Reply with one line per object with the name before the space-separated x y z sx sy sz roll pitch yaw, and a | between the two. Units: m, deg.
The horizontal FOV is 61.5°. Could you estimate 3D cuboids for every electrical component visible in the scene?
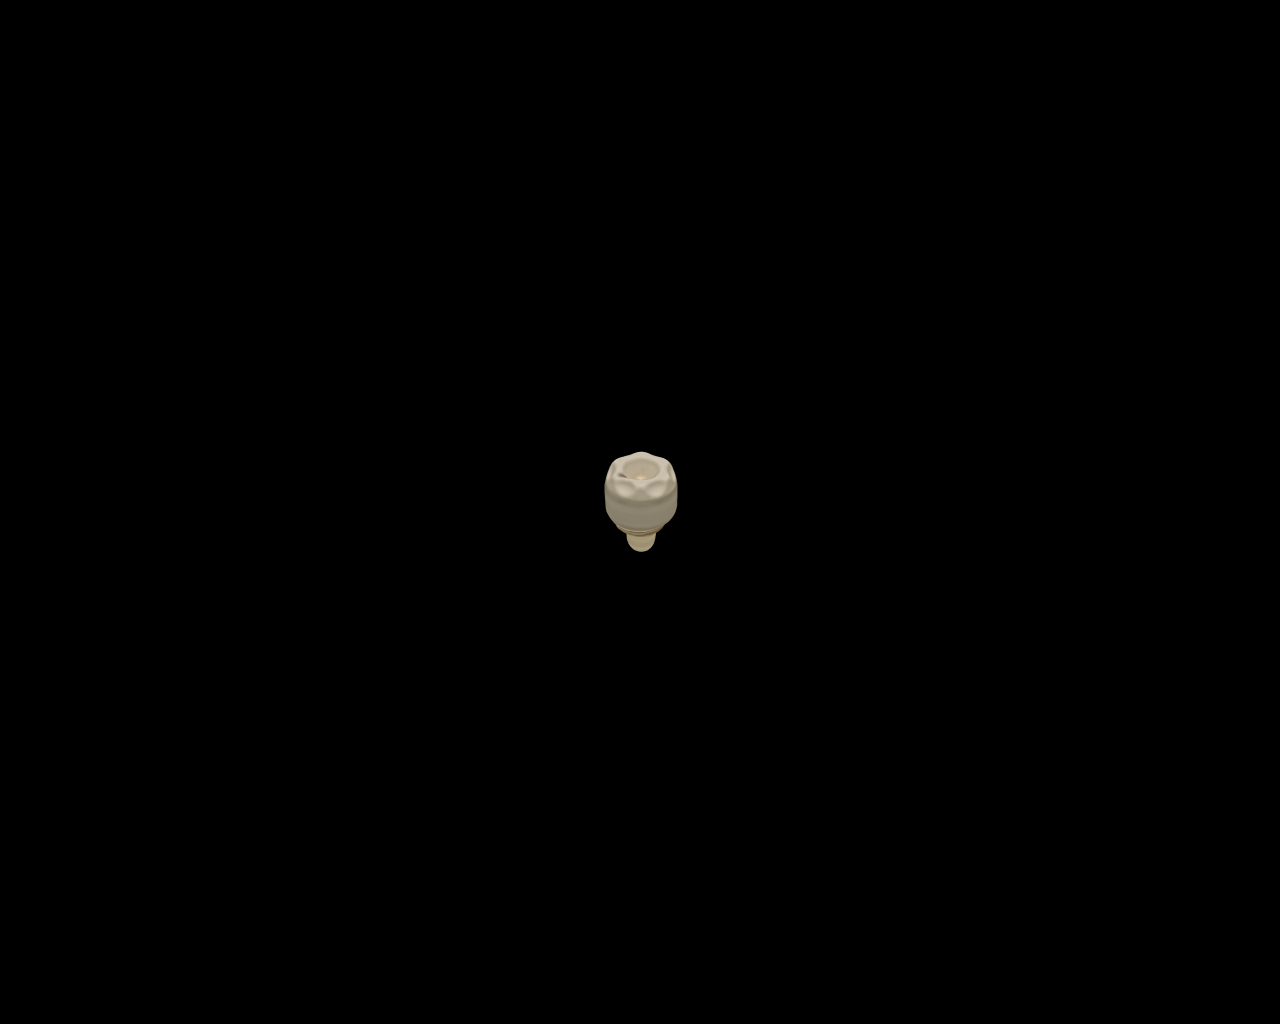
electrical component | 0.001 -0.003 0.650 0.043 0.062 0.043 0 38 0
